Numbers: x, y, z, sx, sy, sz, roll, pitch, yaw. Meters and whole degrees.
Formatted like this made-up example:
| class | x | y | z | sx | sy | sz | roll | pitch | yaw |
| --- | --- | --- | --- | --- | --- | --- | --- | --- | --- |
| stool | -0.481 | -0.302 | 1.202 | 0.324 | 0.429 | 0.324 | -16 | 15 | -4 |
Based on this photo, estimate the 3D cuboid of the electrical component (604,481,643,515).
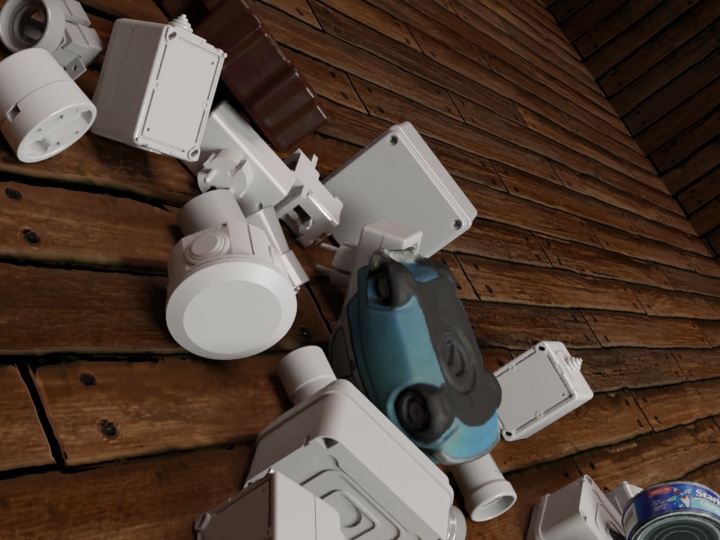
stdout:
| class | x | y | z | sx | sy | sz | roll | pitch | yaw |
| --- | --- | --- | --- | --- | --- | --- | --- | --- | --- |
| electrical component | 0.248 | 0.242 | 1.002 | 0.096 | 0.062 | 0.061 | 26 | 36 | -47 |

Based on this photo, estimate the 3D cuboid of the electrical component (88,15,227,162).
| class | x | y | z | sx | sy | sz | roll | pitch | yaw |
| --- | --- | --- | --- | --- | --- | --- | --- | --- | --- |
| electrical component | -0.141 | -0.130 | 0.741 | 0.061 | 0.096 | 0.062 | 16 | 1 | 34 |

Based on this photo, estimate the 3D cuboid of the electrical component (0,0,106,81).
| class | x | y | z | sx | sy | sz | roll | pitch | yaw |
| --- | --- | --- | --- | --- | --- | --- | --- | --- | --- |
| electrical component | -0.209 | -0.159 | 0.721 | 0.066 | 0.048 | 0.055 | 59 | 16 | 13 |

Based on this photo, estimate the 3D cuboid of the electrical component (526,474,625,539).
| class | x | y | z | sx | sy | sz | roll | pitch | yaw |
| --- | --- | --- | --- | --- | --- | --- | --- | --- | --- |
| electrical component | 0.198 | 0.243 | 0.912 | 0.113 | 0.057 | 0.078 | 52 | 23 | -4 |

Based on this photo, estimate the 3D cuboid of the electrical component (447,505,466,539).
| class | x | y | z | sx | sy | sz | roll | pitch | yaw |
| --- | --- | --- | --- | --- | --- | --- | --- | --- | --- |
| electrical component | 0.043 | 0.176 | 0.737 | 0.046 | 0.040 | 0.040 | 27 | 34 | -36 |

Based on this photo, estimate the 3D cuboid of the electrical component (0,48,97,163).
| class | x | y | z | sx | sy | sz | roll | pitch | yaw |
| --- | --- | --- | --- | --- | --- | --- | --- | --- | --- |
| electrical component | -0.196 | -0.100 | 0.651 | 0.047 | 0.055 | 0.055 | 53 | 23 | 7 |

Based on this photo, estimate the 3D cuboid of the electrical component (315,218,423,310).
| class | x | y | z | sx | sy | sz | roll | pitch | yaw |
| --- | --- | --- | --- | --- | --- | --- | --- | --- | --- |
| electrical component | 0.000 | 0.000 | 0.868 | 0.076 | 0.083 | 0.047 | 18 | 17 | 16 |

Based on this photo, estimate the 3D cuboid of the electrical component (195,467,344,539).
| class | x | y | z | sx | sy | sz | roll | pitch | yaw |
| --- | --- | --- | --- | --- | --- | --- | --- | --- | --- |
| electrical component | -0.045 | 0.164 | 0.554 | 0.061 | 0.062 | 0.096 | 40 | 26 | -30 |

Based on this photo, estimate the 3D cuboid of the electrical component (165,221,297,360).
| class | x | y | z | sx | sy | sz | roll | pitch | yaw |
| --- | --- | --- | --- | --- | --- | --- | --- | --- | --- |
| electrical component | -0.082 | 0.013 | 0.675 | 0.080 | 0.080 | 0.051 | 36 | 23 | -35 |

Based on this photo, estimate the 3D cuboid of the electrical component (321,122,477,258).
| class | x | y | z | sx | sy | sz | roll | pitch | yaw |
| --- | --- | --- | --- | --- | --- | --- | --- | --- | --- |
| electrical component | 0.028 | -0.056 | 0.943 | 0.108 | 0.109 | 0.056 | 53 | 21 | -2 |

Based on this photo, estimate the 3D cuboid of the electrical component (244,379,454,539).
| class | x | y | z | sx | sy | sz | roll | pitch | yaw |
| --- | --- | --- | --- | --- | --- | --- | --- | --- | --- |
| electrical component | -0.005 | 0.131 | 0.657 | 0.113 | 0.078 | 0.057 | 46 | 27 | -18 |

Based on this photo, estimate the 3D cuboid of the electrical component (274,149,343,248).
| class | x | y | z | sx | sy | sz | roll | pitch | yaw |
| --- | --- | --- | --- | --- | --- | --- | --- | --- | --- |
| electrical component | -0.049 | -0.057 | 0.886 | 0.063 | 0.042 | 0.081 | 48 | 24 | -20 |

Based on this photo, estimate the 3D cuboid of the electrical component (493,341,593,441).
| class | x | y | z | sx | sy | sz | roll | pitch | yaw |
| --- | --- | --- | --- | --- | --- | --- | --- | --- | --- |
| electrical component | 0.168 | 0.108 | 0.994 | 0.061 | 0.096 | 0.061 | 8 | 49 | -60 |

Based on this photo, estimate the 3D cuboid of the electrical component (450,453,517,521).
| class | x | y | z | sx | sy | sz | roll | pitch | yaw |
| --- | --- | --- | --- | --- | --- | --- | --- | --- | --- |
| electrical component | 0.096 | 0.168 | 0.847 | 0.040 | 0.040 | 0.046 | 25 | 31 | -49 |

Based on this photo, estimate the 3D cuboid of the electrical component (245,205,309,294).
| class | x | y | z | sx | sy | sz | roll | pitch | yaw |
| --- | --- | --- | --- | --- | --- | --- | --- | --- | --- |
| electrical component | -0.066 | -0.009 | 0.786 | 0.065 | 0.044 | 0.044 | 59 | 23 | 0 |

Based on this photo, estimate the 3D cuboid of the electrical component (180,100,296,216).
| class | x | y | z | sx | sy | sz | roll | pitch | yaw |
| --- | --- | --- | --- | --- | --- | --- | --- | --- | --- |
| electrical component | -0.098 | -0.073 | 0.805 | 0.083 | 0.047 | 0.075 | 48 | 24 | -14 |

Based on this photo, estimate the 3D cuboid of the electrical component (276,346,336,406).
| class | x | y | z | sx | sy | sz | roll | pitch | yaw |
| --- | --- | --- | --- | --- | --- | --- | --- | --- | --- |
| electrical component | -0.030 | 0.084 | 0.724 | 0.044 | 0.044 | 0.065 | 20 | 35 | -52 |

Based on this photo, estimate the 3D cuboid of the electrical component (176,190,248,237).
| class | x | y | z | sx | sy | sz | roll | pitch | yaw |
| --- | --- | --- | --- | --- | --- | --- | --- | --- | --- |
| electrical component | -0.090 | -0.010 | 0.738 | 0.043 | 0.043 | 0.081 | 5 | 53 | -61 |
